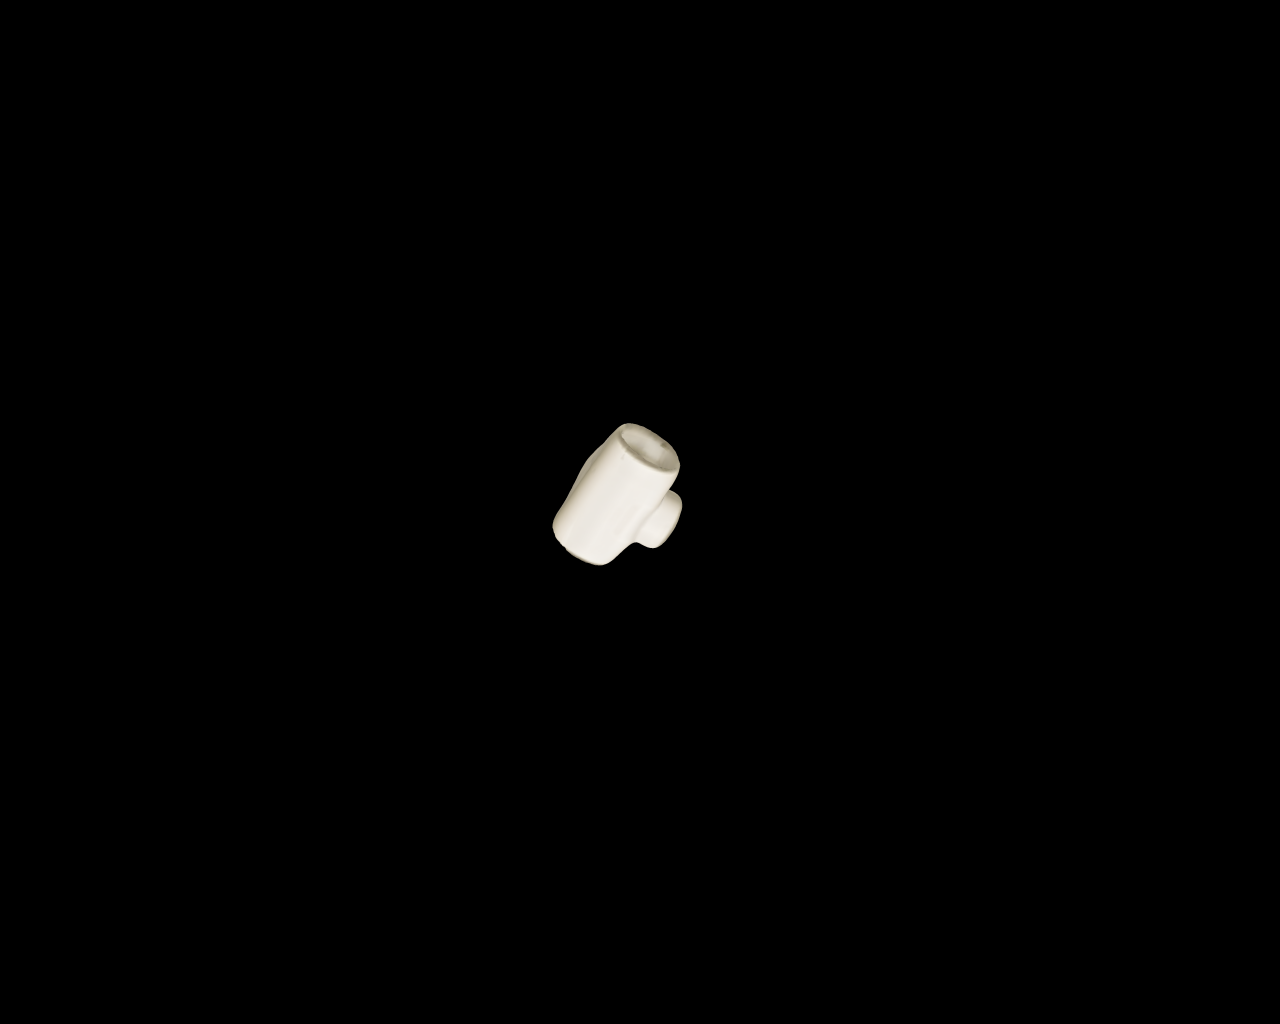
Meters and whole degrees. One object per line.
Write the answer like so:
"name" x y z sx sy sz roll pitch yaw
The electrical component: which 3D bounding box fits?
"electrical component" 0.001 -0.003 0.650 0.079 0.077 0.043 28 28 -16
